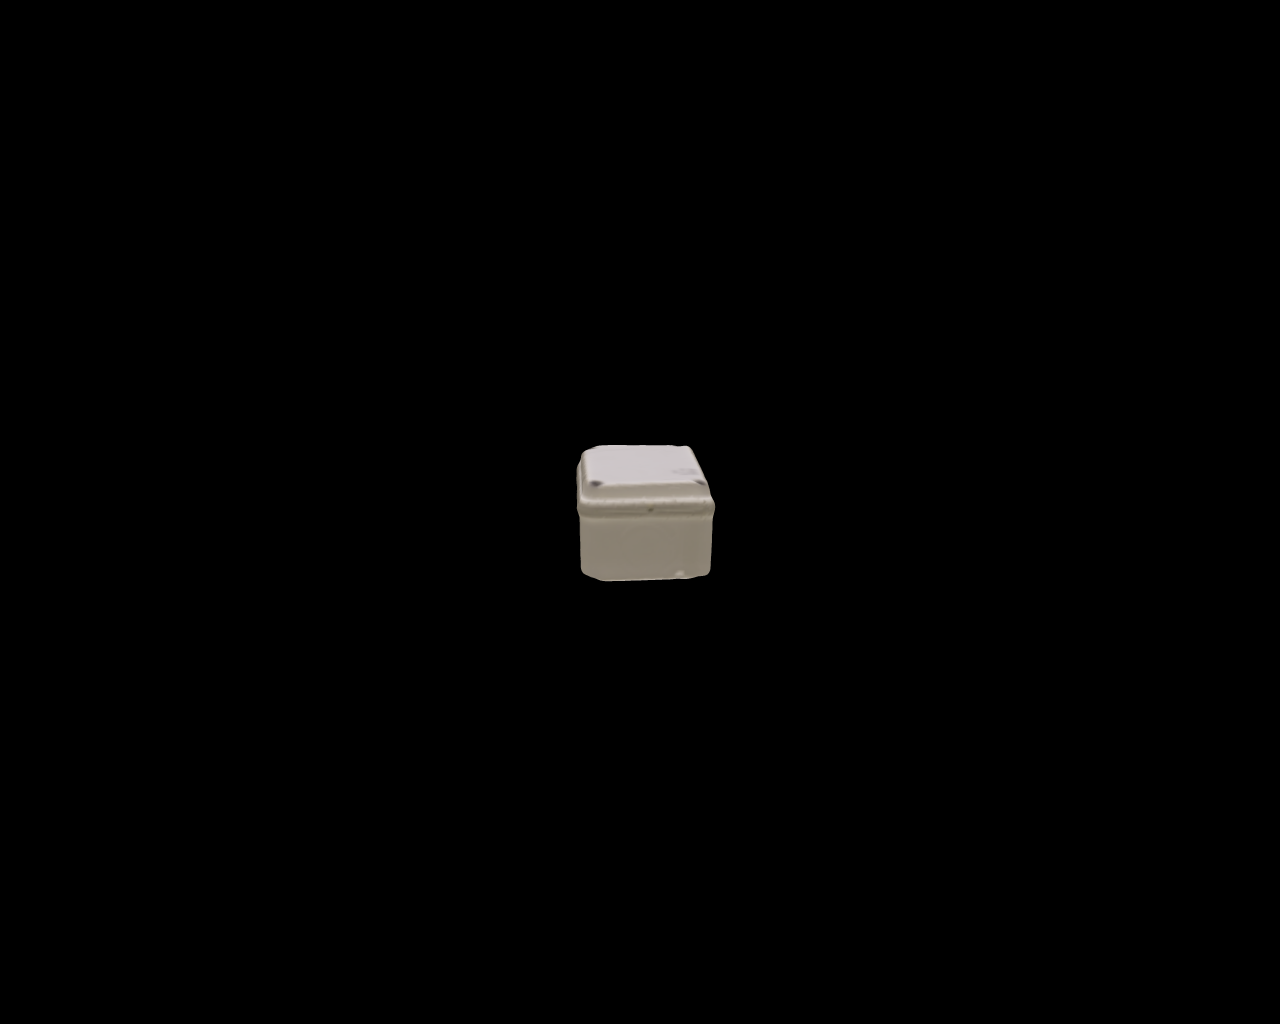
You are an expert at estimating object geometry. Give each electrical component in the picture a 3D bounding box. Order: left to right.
[{"bbox_3d":[0.001,-0.003,0.650,0.078,0.057,0.113,-1,16,-3],"label":"electrical component"}]
